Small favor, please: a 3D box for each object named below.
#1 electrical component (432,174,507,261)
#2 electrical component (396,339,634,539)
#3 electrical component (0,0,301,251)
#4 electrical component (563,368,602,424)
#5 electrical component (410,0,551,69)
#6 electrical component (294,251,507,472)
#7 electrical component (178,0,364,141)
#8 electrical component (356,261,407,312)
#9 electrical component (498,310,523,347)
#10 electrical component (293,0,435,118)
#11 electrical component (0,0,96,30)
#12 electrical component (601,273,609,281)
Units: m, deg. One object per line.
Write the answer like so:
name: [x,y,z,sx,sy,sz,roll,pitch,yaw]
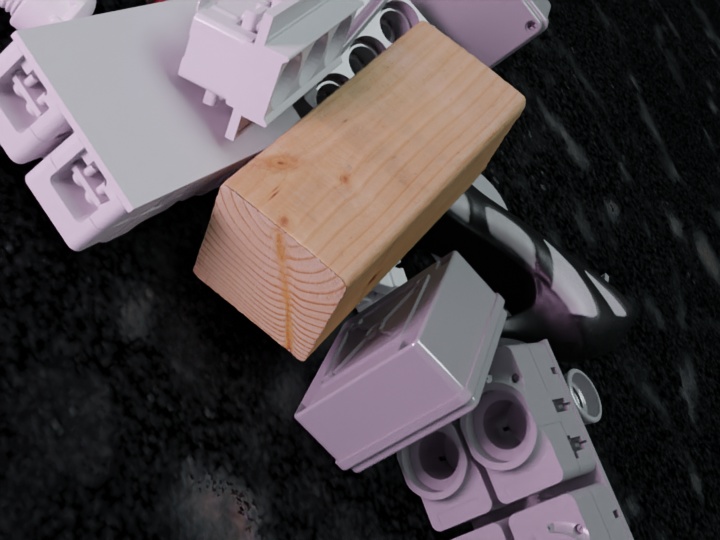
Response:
electrical component: [0.084,-0.041,0.876,0.080,0.051,0.080,34,40,-34]
electrical component: [0.100,0.152,0.686,0.060,0.105,0.186,1,63,-53]
electrical component: [-0.124,-0.091,0.629,0.105,0.060,0.186,57,32,-3]
electrical component: [0.154,0.108,0.842,0.045,0.055,0.045,34,40,-34]
electrical component: [0.074,-0.207,0.839,0.108,0.109,0.056,48,31,-15]
electrical component: [0.027,0.056,0.665,0.056,0.109,0.108,47,34,-12]
electrical component: [-0.052,-0.137,0.638,0.063,0.078,0.121,28,34,6]
electrical component: [0.000,0.000,0.735,0.055,0.048,0.066,17,50,-56]
electrical component: [0.097,0.083,0.792,0.100,0.048,0.099,-15,76,-57]
electrical component: [-0.008,-0.146,0.787,0.078,0.063,0.121,46,64,-19]
electrical component: [-0.186,-0.157,0.615,0.062,0.048,0.048,39,37,-17]
electrical component: [0.198,0.028,0.982,0.064,0.042,0.081,44,35,-15]
